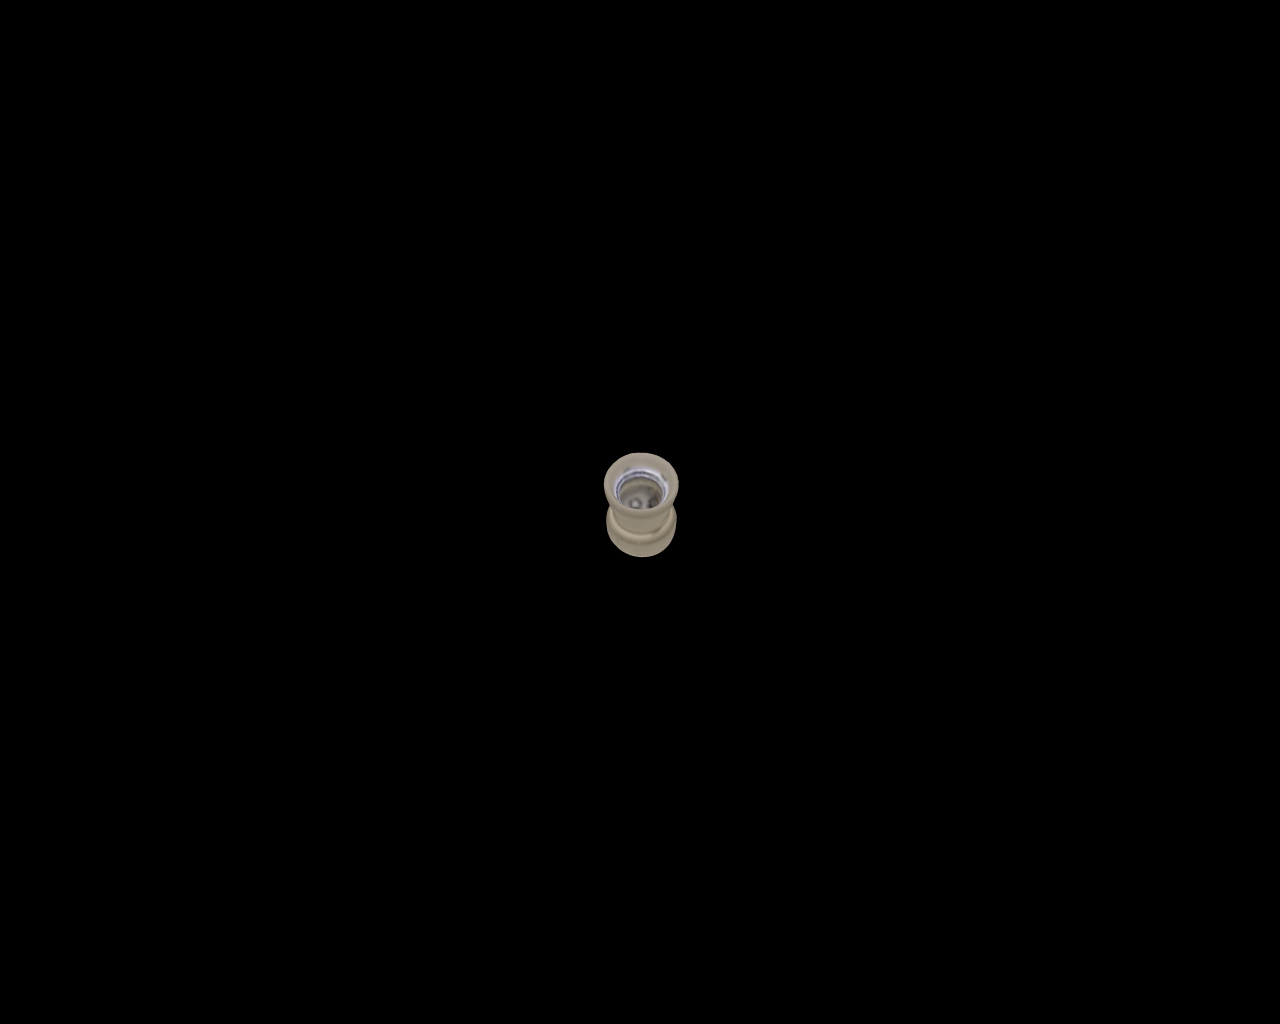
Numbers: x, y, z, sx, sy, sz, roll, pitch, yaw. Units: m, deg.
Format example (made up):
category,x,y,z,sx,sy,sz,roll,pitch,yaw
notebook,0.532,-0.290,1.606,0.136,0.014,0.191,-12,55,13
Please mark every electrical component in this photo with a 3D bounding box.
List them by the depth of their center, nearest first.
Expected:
category,x,y,z,sx,sy,sz,roll,pitch,yaw
electrical component,0.001,-0.003,0.650,0.045,0.045,0.055,0,-35,0
